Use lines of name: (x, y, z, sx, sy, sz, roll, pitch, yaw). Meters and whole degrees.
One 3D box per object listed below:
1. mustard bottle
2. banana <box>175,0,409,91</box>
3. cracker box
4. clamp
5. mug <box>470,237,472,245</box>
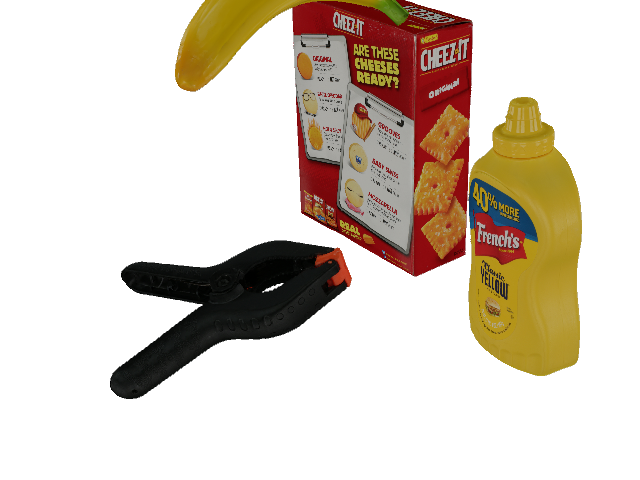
mustard bottle: (0.142, -0.007, 0.746, 0.058, 0.192, 0.096, -15, 28, -21)
banana: (-0.022, -0.155, 0.695, 0.197, 0.069, 0.037, -25, -8, -34)
cracker box: (0.053, -0.099, 0.926, 0.072, 0.214, 0.164, -21, 33, -32)
clamp: (-0.065, 0.048, 0.714, 0.172, 0.120, 0.039, -12, -44, 17)
mug: (0.197, 0.030, 1.125, 0.093, 0.081, 0.117, -5, 31, -10)
